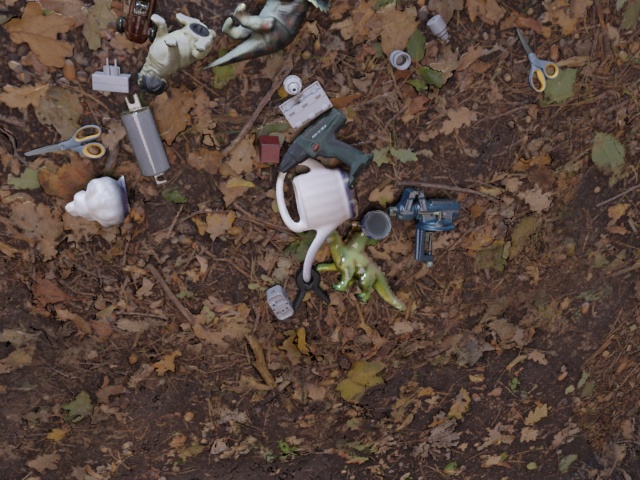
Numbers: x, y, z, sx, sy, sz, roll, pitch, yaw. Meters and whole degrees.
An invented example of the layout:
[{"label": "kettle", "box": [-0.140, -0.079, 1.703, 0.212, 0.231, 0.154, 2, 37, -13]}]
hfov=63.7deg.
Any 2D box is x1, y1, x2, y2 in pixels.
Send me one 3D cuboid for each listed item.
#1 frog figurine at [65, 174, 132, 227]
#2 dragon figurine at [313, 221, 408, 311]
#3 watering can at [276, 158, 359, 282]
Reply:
[{"label": "frog figurine", "box": [-0.584, -0.096, 1.350, 0.160, 0.125, 0.134, -13, 138, -17]}, {"label": "dragon figurine", "box": [0.143, 0.053, 1.569, 0.408, 0.124, 0.241, 23, 101, -20]}, {"label": "watering can", "box": [0.004, -0.073, 1.443, 0.225, 0.104, 0.347, -14, 91, -5]}]
